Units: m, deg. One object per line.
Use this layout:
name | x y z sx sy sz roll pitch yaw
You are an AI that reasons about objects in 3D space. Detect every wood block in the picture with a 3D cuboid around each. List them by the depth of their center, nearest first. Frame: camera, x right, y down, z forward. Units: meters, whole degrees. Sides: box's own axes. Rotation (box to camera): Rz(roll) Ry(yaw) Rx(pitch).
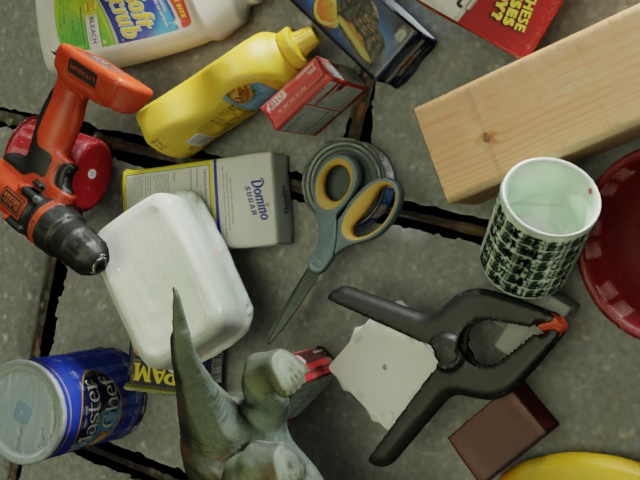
wood block | 0.198 -0.110 0.902 0.206 0.090 0.091 -23 82 24

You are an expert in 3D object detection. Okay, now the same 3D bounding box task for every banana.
banana | 0.249 0.217 0.909 0.198 0.037 0.069 16 97 25

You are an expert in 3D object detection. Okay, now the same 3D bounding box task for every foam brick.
foam brick | 0.162 0.169 0.942 0.078 0.052 0.051 -44 73 18

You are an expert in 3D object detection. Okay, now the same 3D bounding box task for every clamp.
clamp | 0.112 0.108 0.922 0.210 0.036 0.164 -11 85 26

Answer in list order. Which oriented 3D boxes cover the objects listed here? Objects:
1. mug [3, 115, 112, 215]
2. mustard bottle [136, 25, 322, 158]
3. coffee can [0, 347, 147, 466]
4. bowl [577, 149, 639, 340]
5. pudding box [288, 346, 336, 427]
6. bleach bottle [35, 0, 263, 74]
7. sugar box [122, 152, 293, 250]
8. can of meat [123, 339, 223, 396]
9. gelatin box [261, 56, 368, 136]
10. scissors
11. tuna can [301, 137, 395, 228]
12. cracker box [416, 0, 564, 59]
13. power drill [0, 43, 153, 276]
mug | -0.277 -0.067 1.137 0.082 0.093 0.117 17 116 19
mustard bottle | -0.079 -0.149 1.031 0.192 0.096 0.058 -30 75 23
coffee can | -0.260 0.167 1.096 0.103 0.140 0.103 0 90 26
bowl | 0.291 0.003 0.863 0.162 0.055 0.162 5 98 43
pudding box | -0.042 0.153 1.019 0.039 0.089 0.114 47 109 17
bleach bottle | -0.170 -0.239 1.095 0.251 0.068 0.102 -10 86 23
sugar box | -0.115 -0.033 1.078 0.176 0.048 0.093 -4 88 22
can of meat | -0.147 0.114 1.089 0.102 0.057 0.084 3 89 25
gelatin box | -0.005 -0.133 1.000 0.073 0.089 0.030 -40 75 20
scissors | -0.007 0.001 1.003 0.202 0.016 0.096 -42 73 20
tuna can | 0.028 -0.053 1.015 0.086 0.033 0.086 0 91 26
cracker box | 0.121 -0.275 0.903 0.213 0.072 0.164 28 105 -7
power drill | -0.236 -0.079 1.024 0.185 0.057 0.188 35 100 29
